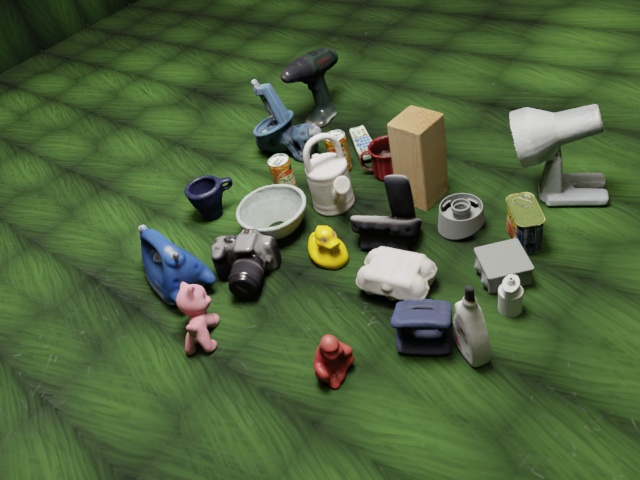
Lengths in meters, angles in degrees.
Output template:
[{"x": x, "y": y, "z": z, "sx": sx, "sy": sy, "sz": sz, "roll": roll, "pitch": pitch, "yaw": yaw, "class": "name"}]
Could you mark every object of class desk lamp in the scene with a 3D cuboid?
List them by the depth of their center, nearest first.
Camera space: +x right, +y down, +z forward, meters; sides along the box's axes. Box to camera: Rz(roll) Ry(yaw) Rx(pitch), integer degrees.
[{"x": 0.497, "y": -0.182, "z": 1.191, "sx": 0.202, "sy": 0.214, "sz": 0.118, "roll": 0, "pitch": 44, "yaw": 16, "class": "desk lamp"}]

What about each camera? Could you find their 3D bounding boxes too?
[{"x": -0.168, "y": 0.049, "z": 1.217, "sx": 0.143, "sy": 0.101, "sz": 0.137, "roll": -3, "pitch": 43, "yaw": 13, "class": "camera"}]

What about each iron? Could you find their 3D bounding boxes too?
[{"x": -0.345, "y": 0.031, "z": 1.257, "sx": 0.119, "sy": 0.142, "sz": 0.257, "roll": -38, "pitch": 47, "yaw": -23, "class": "iron"}]

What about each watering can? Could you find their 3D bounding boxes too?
[{"x": 0.021, "y": -0.155, "z": 1.313, "sx": 0.172, "sy": 0.194, "sz": 0.101, "roll": 28, "pitch": 57, "yaw": 37, "class": "watering can"}]

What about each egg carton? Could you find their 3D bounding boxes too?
[{"x": 0.149, "y": 0.071, "z": 1.125, "sx": 0.150, "sy": 0.069, "sz": 0.107, "roll": 11, "pitch": 48, "yaw": 26, "class": "egg carton"}]

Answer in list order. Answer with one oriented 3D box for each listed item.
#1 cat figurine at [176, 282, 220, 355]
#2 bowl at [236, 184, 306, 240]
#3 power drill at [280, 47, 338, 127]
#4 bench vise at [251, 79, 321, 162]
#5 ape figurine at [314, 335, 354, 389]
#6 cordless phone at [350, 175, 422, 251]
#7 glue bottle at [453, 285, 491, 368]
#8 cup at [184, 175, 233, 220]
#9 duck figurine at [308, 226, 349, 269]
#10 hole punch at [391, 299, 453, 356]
[{"x": -0.247, "y": 0.143, "z": 1.126, "sx": 0.067, "sy": 0.118, "sz": 0.127, "roll": -12, "pitch": 42, "yaw": 4, "class": "cat figurine"}, {"x": -0.106, "y": -0.053, "z": 1.329, "sx": 0.167, "sy": 0.075, "sz": 0.167, "roll": -8, "pitch": 42, "yaw": 8, "class": "bowl"}, {"x": -0.018, "y": -0.430, "z": 1.611, "sx": 0.075, "sy": 0.209, "sz": 0.230, "roll": 15, "pitch": 50, "yaw": 29, "class": "power drill"}, {"x": -0.093, "y": -0.324, "z": 1.510, "sx": 0.207, "sy": 0.220, "sz": 0.121, "roll": 0, "pitch": 44, "yaw": 16, "class": "bench vise"}, {"x": 0.020, "y": 0.203, "z": 1.003, "sx": 0.078, "sy": 0.092, "sz": 0.076, "roll": -22, "pitch": 42, "yaw": -8, "class": "ape figurine"}, {"x": 0.132, "y": -0.068, "z": 1.194, "sx": 0.147, "sy": 0.185, "sz": 0.094, "roll": 1, "pitch": 44, "yaw": 17, "class": "cordless phone"}, {"x": 0.249, "y": 0.135, "z": 0.950, "sx": 0.037, "sy": 0.173, "sz": 0.078, "roll": -24, "pitch": 42, "yaw": -9, "class": "glue bottle"}, {"x": -0.264, "y": -0.104, "z": 1.415, "sx": 0.118, "sy": 0.095, "sz": 0.091, "roll": -21, "pitch": 42, "yaw": -7, "class": "cup"}, {"x": 0.011, "y": 0.004, "z": 1.225, "sx": 0.078, "sy": 0.086, "sz": 0.104, "roll": -35, "pitch": 45, "yaw": -21, "class": "duck figurine"}, {"x": 0.181, "y": 0.142, "z": 1.023, "sx": 0.108, "sy": 0.091, "sz": 0.101, "roll": -2, "pitch": 43, "yaw": 15, "class": "hole punch"}]
